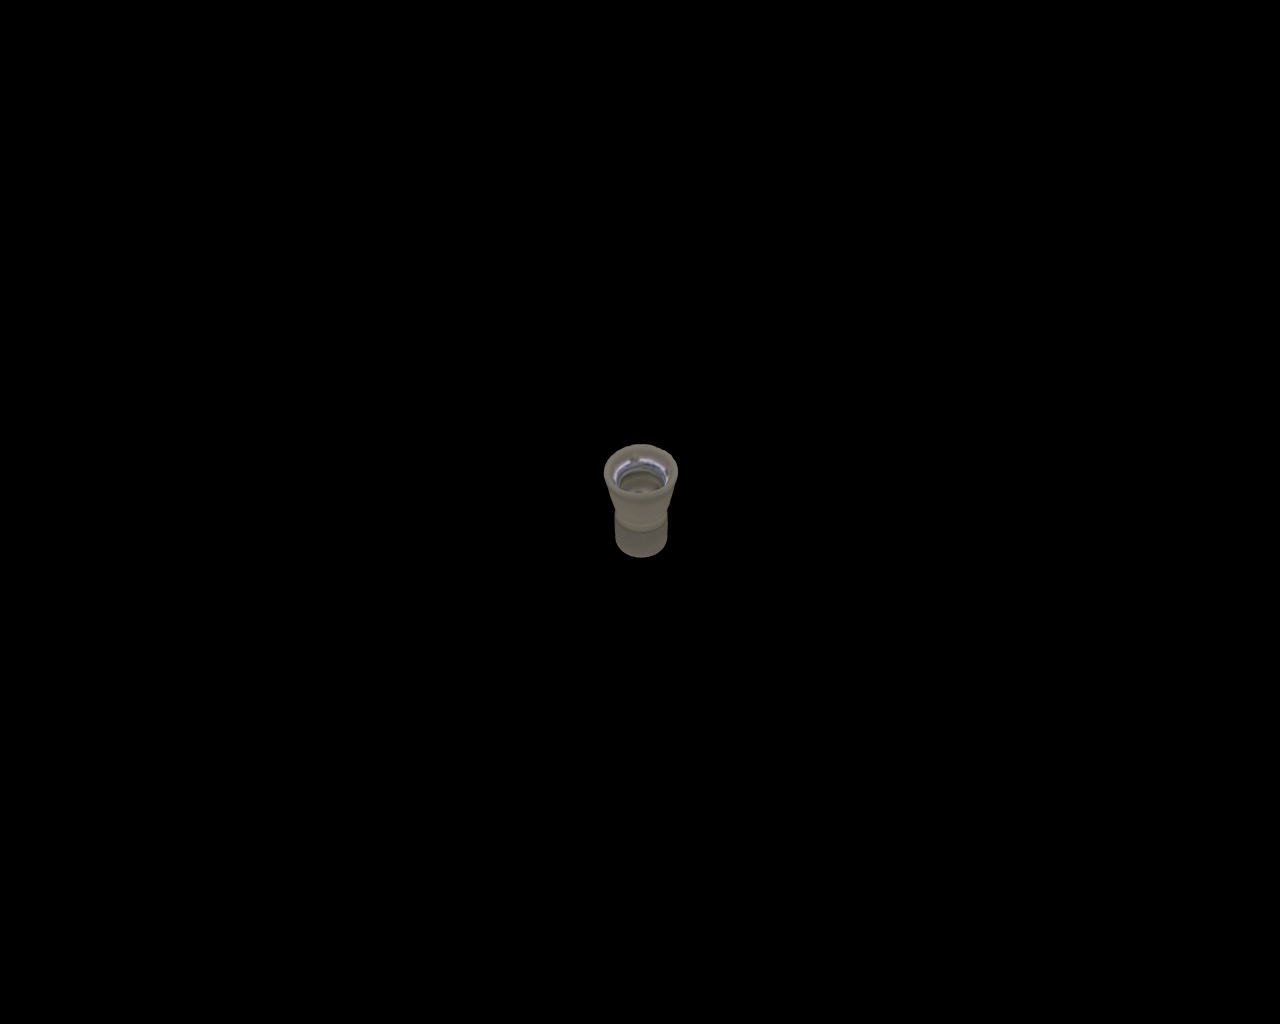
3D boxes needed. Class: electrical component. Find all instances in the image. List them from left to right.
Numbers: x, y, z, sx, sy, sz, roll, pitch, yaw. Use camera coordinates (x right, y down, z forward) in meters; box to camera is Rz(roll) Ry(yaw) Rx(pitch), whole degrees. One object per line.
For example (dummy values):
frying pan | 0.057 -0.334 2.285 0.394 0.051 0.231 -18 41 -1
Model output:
electrical component | 0.001 -0.003 0.650 0.044 0.065 0.044 0 45 0
